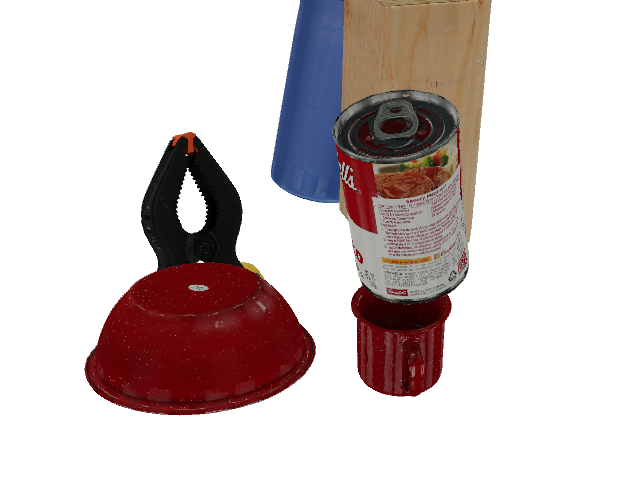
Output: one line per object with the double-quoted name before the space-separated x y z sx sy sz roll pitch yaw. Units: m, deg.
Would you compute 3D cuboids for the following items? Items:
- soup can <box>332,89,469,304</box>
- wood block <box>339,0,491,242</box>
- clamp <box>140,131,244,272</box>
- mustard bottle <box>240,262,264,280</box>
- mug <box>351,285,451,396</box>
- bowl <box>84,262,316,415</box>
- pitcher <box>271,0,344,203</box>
"soup can" 0.048 -0.024 0.597 0.068 0.102 0.068 -7 38 5
"wood block" 0.072 -0.103 0.861 0.090 0.206 0.091 -8 29 -15
"clamp" -0.100 0.011 0.943 0.164 0.210 0.036 0 -1 -33
"mustard bottle" -0.093 0.079 1.174 0.058 0.096 0.191 2 28 1
"mug" 0.078 0.098 0.997 0.093 0.081 0.117 -7 32 -9
"bowl" -0.084 0.057 0.740 0.162 0.055 0.162 -2 21 1
"pitcher" 0.026 -0.167 1.228 0.145 0.243 0.149 9 22 -11
